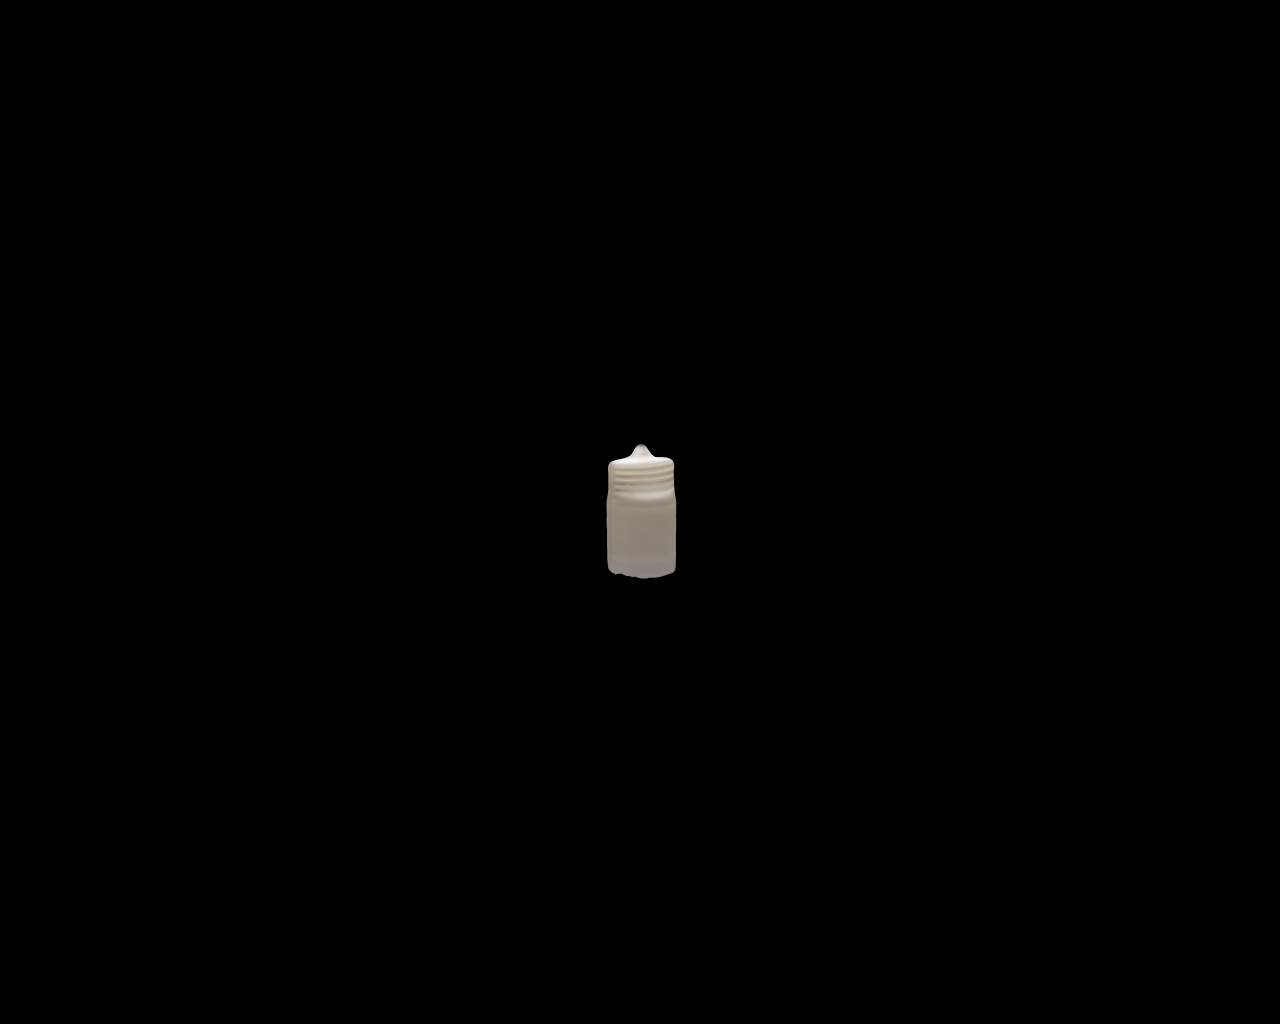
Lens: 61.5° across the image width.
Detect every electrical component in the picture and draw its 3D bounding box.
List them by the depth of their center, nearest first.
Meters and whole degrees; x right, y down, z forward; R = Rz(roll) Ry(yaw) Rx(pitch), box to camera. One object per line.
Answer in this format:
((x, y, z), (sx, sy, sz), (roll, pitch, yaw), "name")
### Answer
((0.001, -0.003, 0.650), (0.043, 0.080, 0.043), (0, 12, 0), "electrical component")
